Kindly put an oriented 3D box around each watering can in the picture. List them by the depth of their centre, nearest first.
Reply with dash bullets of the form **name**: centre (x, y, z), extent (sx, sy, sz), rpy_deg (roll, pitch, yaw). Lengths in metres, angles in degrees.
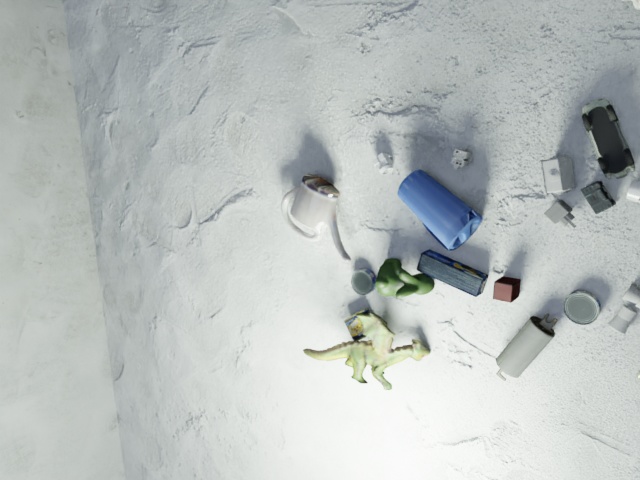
- **watering can**: centre (0.005, -0.089, 1.761), extent (0.351, 0.221, 0.104), rpy_deg (33, 23, 29)

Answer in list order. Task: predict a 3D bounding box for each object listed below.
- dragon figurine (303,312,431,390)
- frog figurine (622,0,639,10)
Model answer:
- **dragon figurine**: centre (0.147, 0.335, 1.665), extent (0.411, 0.239, 0.124), rpy_deg (14, 20, 13)
- **frog figurine**: centre (0.765, -0.573, 1.154), extent (0.160, 0.134, 0.125), rpy_deg (21, 38, 20)
